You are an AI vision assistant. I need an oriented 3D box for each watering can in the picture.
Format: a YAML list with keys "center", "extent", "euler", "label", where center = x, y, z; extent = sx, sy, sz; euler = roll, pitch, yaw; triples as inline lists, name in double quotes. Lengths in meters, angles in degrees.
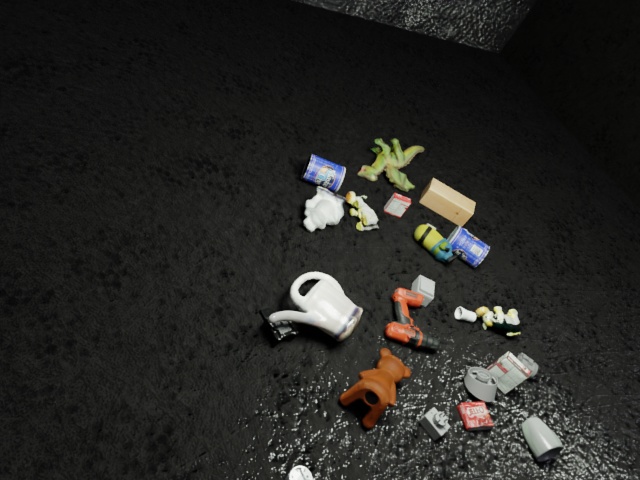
- center: [-0.002, 0.205, 1.464]
  extent: [0.225, 0.102, 0.353]
  euler: [37, 29, 6]
  label: "watering can"

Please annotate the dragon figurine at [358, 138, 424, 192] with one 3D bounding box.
- center: [0.330, -0.310, 2.197]
  extent: [0.411, 0.120, 0.246]
  euler: [-4, 69, -30]
  label: "dragon figurine"

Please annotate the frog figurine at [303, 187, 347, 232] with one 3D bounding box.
- center: [0.005, -0.090, 1.796]
  extent: [0.137, 0.122, 0.161]
  euler: [31, 77, -13]
  label: "frog figurine"
